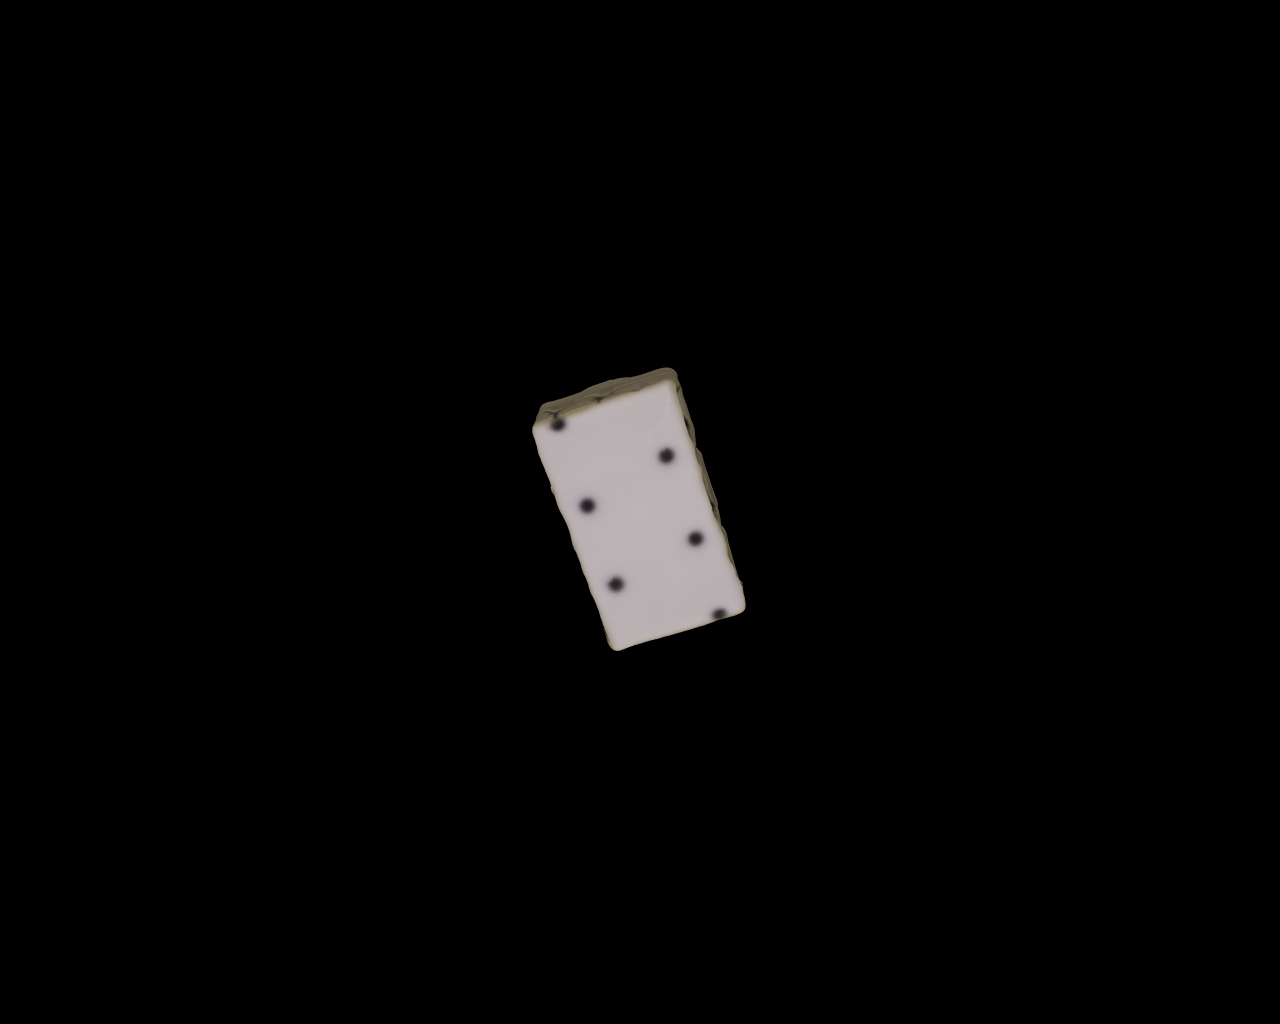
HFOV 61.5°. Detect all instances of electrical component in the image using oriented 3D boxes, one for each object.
[{"bbox_3d":[0.001,-0.003,0.650,0.089,0.150,0.062,-17,15,5],"label":"electrical component"}]
